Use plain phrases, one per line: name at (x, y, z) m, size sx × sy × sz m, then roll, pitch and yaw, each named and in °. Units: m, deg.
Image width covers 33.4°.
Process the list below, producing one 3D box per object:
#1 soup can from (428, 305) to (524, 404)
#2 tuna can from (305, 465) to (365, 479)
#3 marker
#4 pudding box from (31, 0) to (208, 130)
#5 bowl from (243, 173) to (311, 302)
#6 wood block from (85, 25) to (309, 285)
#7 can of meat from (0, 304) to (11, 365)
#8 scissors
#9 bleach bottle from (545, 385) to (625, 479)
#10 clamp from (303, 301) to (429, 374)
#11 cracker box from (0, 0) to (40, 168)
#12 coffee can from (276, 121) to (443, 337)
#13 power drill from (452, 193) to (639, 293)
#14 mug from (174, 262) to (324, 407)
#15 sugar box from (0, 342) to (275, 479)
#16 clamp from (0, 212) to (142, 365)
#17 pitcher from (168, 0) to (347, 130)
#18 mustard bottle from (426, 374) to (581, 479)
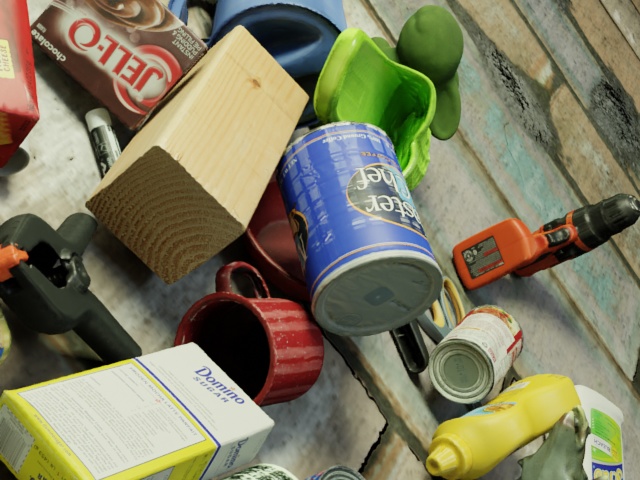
soup can at (0.154, 0.112, 1.048) m, size 0.068 × 0.069 × 0.102 m, roll 59°, pitch 31°, yaw 0°
tuna can at (0.014, 0.223, 0.835) m, size 0.086 × 0.034 × 0.086 m, roll 34°, pitch 41°, yaw -35°
marker at (-0.157, -0.046, 0.830) m, size 0.020 × 0.020 × 0.121 m, roll 2°, pitch 63°, yaw -53°
pudding box at (-0.158, -0.156, 0.835) m, size 0.113 × 0.090 × 0.039 m, roll 42°, pitch 3°, yaw -8°
bowl at (-0.006, 0.001, 0.937) m, size 0.162 × 0.055 × 0.162 m, roll 16°, pitch 45°, yaw -17°
wood block at (-0.089, -0.073, 0.840) m, size 0.090 × 0.090 × 0.206 m, roll 45°, pitch 33°, yaw -17°
can of meat at (-0.237, 0.037, 0.619) m, size 0.083 × 0.058 × 0.102 m, roll -3°, pitch 67°, yaw -58°
scissors at (0.135, 0.123, 1.098) m, size 0.096 × 0.016 × 0.202 m, roll 24°, pitch 47°, yaw -41°
bleach bottle at (0.291, 0.286, 1.140) m, size 0.102 × 0.068 × 0.250 m, roll 35°, pitch 42°, yaw -33°
clamp at (0.057, 0.022, 1.052) m, size 0.164 × 0.036 × 0.210 m, roll 41°, pitch 40°, yaw -28°
cracker box at (-0.287, -0.145, 0.651) m, size 0.213 × 0.072 × 0.164 m, roll 10°, pitch 55°, yaw -38°
coffee can at (0.028, -0.009, 0.847) m, size 0.102 × 0.103 × 0.140 m, roll 25°, pitch 37°, yaw -42°
power drill at (0.257, 0.002, 1.225) m, size 0.187 × 0.185 × 0.057 m, roll -7°, pitch 70°, yaw -46°
mug at (-0.052, 0.074, 0.810) m, size 0.081 × 0.093 × 0.117 m, roll 4°, pitch 70°, yaw -58°
sugar box at (-0.118, 0.124, 0.695) m, size 0.093 × 0.048 × 0.175 m, roll 41°, pitch 23°, yaw 24°
clamp at (-0.172, 0.017, 0.699) m, size 0.120 × 0.039 × 0.171 m, roll 63°, pitch 4°, yaw 23°
pitcher at (-0.050, -0.226, 1.023) m, size 0.149 × 0.145 × 0.243 m, roll 43°, pitch 27°, yaw -32°
mustard bottle at (0.162, 0.181, 1.007) m, size 0.191 × 0.096 × 0.058 m, roll -15°, pitch 82°, yaw -47°
